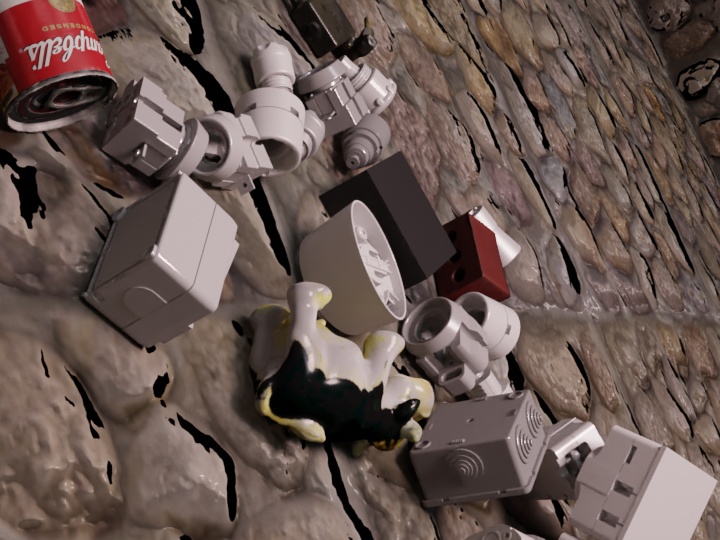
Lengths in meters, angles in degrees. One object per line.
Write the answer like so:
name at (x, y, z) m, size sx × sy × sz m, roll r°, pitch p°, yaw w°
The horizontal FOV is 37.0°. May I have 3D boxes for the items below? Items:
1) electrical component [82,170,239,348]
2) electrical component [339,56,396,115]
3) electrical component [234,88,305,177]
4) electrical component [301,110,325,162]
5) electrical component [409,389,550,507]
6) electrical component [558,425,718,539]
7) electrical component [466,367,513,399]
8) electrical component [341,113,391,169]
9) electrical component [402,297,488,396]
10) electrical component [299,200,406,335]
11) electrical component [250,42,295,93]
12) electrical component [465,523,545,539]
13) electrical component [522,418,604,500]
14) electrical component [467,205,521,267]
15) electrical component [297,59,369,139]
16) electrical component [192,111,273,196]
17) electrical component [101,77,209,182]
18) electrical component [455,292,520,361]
electrical component at (-0.115, -0.009, 0.654) m, size 0.061 × 0.062 × 0.096 m, roll 45°, pitch 32°, yaw -30°
electrical component at (0.001, -0.178, 1.031) m, size 0.062 × 0.048 × 0.048 m, roll 43°, pitch 32°, yaw -21°
electrical component at (-0.070, -0.105, 0.831) m, size 0.055 × 0.055 × 0.047 m, roll 35°, pitch 41°, yaw -42°
electrical component at (-0.051, -0.105, 0.885) m, size 0.035 × 0.035 × 0.061 m, roll 50°, pitch 32°, yaw -22°
electrical component at (0.094, 0.138, 0.845) m, size 0.048 × 0.100 × 0.099 m, roll 70°, pitch 25°, yaw -13°
electrical component at (0.211, 0.233, 0.892) m, size 0.105 × 0.060 × 0.186 m, roll 33°, pitch 82°, yaw -44°
electrical component at (0.119, 0.120, 0.962) m, size 0.081 × 0.043 × 0.043 m, roll 56°, pitch 28°, yaw -10°
electrical component at (0.002, -0.113, 0.976) m, size 0.040 × 0.040 × 0.078 m, roll 53°, pitch 28°, yaw -17°
electrical component at (0.072, 0.060, 0.923) m, size 0.057 × 0.058 × 0.078 m, roll 47°, pitch 31°, yaw -33°
electrical component at (0.000, 0.000, 0.843) m, size 0.099 × 0.064 × 0.099 m, roll 41°, pitch 34°, yaw -36°
electrical component at (-0.071, -0.157, 0.898) m, size 0.035 × 0.035 × 0.061 m, roll 18°, pitch 53°, yaw -54°
electrical component at (0.111, 0.234, 0.808) m, size 0.051 × 0.080 × 0.080 m, roll 33°, pitch 38°, yaw -35°
electrical component at (0.177, 0.167, 0.952) m, size 0.056 × 0.089 × 0.050 m, roll -29°, pitch 92°, yaw -26°
electrical component at (0.133, -0.035, 1.132) m, size 0.065 × 0.044 × 0.044 m, roll 51°, pitch 29°, yaw -12°
electrical component at (-0.026, -0.154, 0.962) m, size 0.055 × 0.048 × 0.066 m, roll 62°, pitch 26°, yaw -16°
electrical component at (-0.098, -0.086, 0.775) m, size 0.066 × 0.048 × 0.055 m, roll 66°, pitch 20°, yaw 8°
electrical component at (-0.135, -0.089, 0.714) m, size 0.055 × 0.048 × 0.066 m, roll 34°, pitch 37°, yaw -31°
electrical component at (0.114, 0.052, 1.006) m, size 0.047 × 0.055 × 0.055 m, roll 30°, pitch 41°, yaw -41°
